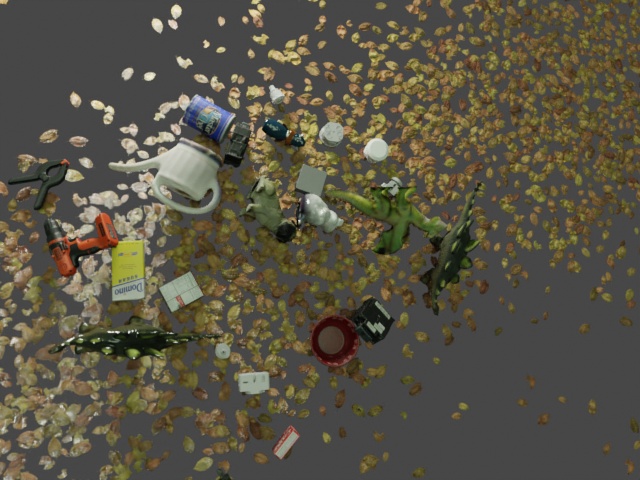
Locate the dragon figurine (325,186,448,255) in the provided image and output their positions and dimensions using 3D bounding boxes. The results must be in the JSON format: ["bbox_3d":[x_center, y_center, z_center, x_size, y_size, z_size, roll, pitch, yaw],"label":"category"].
[{"bbox_3d":[0.223,-0.064,1.730,0.410,0.123,0.241,-3,99,-3],"label":"dragon figurine"}]

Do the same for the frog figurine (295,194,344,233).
[{"bbox_3d":[0.005,-0.084,1.676,0.159,0.138,0.122,6,96,-11],"label":"frog figurine"}]

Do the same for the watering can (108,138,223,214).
[{"bbox_3d":[-0.455,-0.223,1.608,0.347,0.103,0.227,28,73,-6],"label":"watering can"}]
